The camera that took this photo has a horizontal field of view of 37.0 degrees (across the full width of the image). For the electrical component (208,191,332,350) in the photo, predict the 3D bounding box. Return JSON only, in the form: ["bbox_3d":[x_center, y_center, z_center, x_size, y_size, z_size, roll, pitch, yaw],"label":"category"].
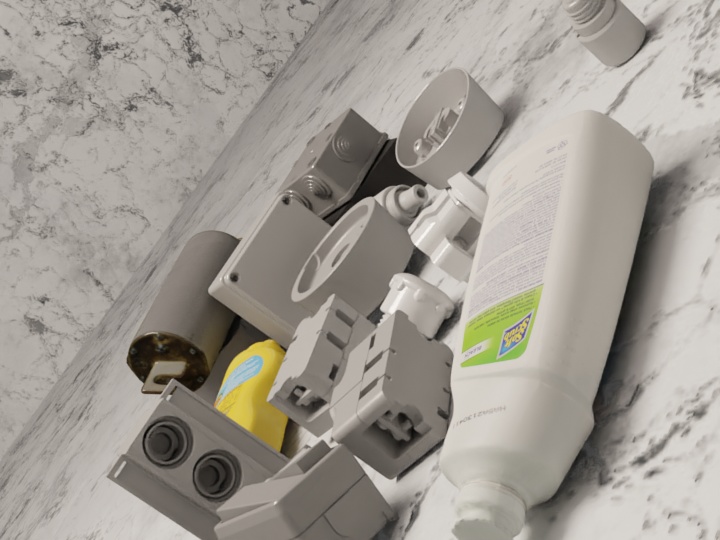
[{"bbox_3d":[-0.063,0.004,0.984,0.108,0.109,0.056,-58,13,-24],"label":"electrical component"}]

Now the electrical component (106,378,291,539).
[{"bbox_3d":[-0.106,0.144,0.751,0.078,0.121,0.063,-58,12,-21],"label":"electrical component"}]

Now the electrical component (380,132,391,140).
[{"bbox_3d":[0.004,-0.097,1.141,0.099,0.048,0.100,-54,14,-8],"label":"electrical component"}]

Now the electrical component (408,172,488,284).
[{"bbox_3d":[0.073,-0.031,0.750,0.057,0.058,0.078,-52,13,11],"label":"electrical component"}]

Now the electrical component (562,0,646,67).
[{"bbox_3d":[0.172,-0.181,0.777,0.040,0.078,0.040,-37,34,31],"label":"electrical component"}]

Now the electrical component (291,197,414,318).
[{"bbox_3d":[0.000,0.000,0.893,0.108,0.060,0.108,-48,15,17],"label":"electrical component"}]

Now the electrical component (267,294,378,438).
[{"bbox_3d":[-0.022,0.072,0.794,0.050,0.056,0.089,-41,18,37],"label":"electrical component"}]

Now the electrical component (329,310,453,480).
[{"bbox_3d":[0.019,0.078,0.666,0.056,0.050,0.089,-44,17,29],"label":"electrical component"}]

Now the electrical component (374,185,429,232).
[{"bbox_3d":[0.035,-0.055,0.952,0.062,0.043,0.043,-33,23,48],"label":"electrical component"}]

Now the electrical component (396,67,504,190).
[{"bbox_3d":[0.077,-0.122,0.942,0.099,0.064,0.099,-47,15,17],"label":"electrical component"}]

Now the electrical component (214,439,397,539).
[{"bbox_3d":[-0.039,0.145,0.625,0.062,0.061,0.096,-36,1,-40],"label":"electrical component"}]

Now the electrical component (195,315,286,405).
[{"bbox_3d":[-0.127,0.098,1.056,0.113,0.057,0.078,-47,16,17],"label":"electrical component"}]

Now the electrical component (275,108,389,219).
[{"bbox_3d":[-0.029,-0.100,1.038,0.100,0.048,0.099,-29,26,55],"label":"electrical component"}]

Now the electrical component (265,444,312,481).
[{"bbox_3d":[-0.039,0.144,0.713,0.046,0.040,0.040,-47,14,-5],"label":"electrical component"}]

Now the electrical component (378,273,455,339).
[{"bbox_3d":[0.032,0.036,0.742,0.062,0.048,0.048,-60,15,-3],"label":"electrical component"}]
